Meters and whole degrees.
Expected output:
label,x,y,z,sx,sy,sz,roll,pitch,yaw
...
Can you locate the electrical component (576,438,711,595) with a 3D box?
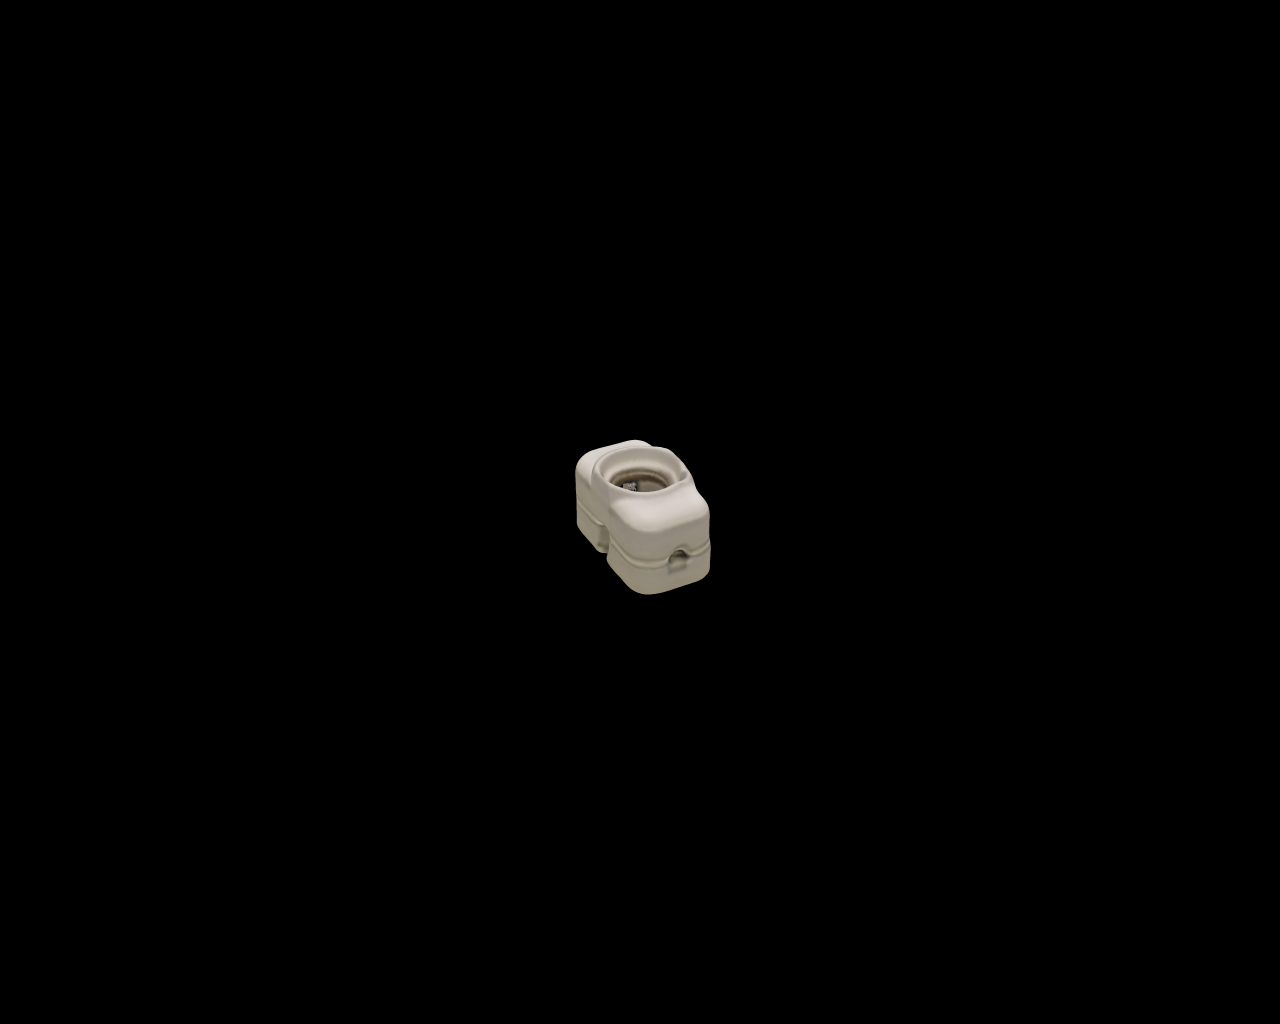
label,x,y,z,sx,sy,sz,roll,pitch,yaw
electrical component,0.001,-0.003,0.650,0.054,0.059,0.095,-16,37,-22
